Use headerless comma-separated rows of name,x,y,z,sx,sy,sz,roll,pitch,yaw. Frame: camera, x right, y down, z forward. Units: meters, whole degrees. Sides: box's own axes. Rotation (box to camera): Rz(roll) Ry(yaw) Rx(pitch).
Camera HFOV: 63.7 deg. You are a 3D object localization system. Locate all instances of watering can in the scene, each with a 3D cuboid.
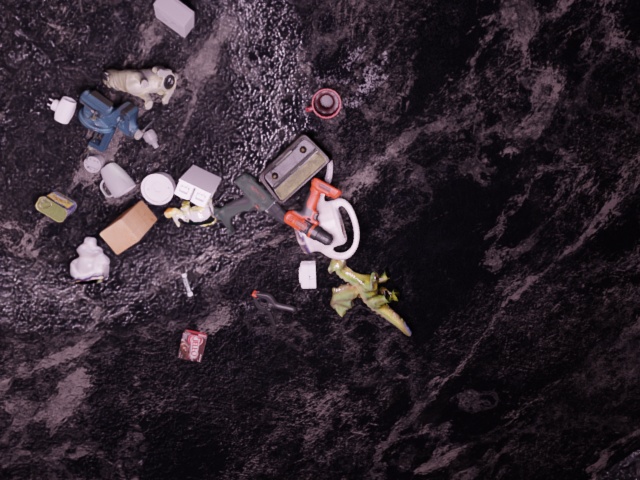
watering can,0.005,-0.089,1.771,0.224,0.104,0.347,-17,94,9

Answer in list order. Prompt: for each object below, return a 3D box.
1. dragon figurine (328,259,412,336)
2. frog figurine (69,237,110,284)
dragon figurine,0.158,0.217,1.894,0.241,0.124,0.405,-18,108,24
frog figurine,-0.820,0.074,1.832,0.137,0.121,0.161,-14,74,13
